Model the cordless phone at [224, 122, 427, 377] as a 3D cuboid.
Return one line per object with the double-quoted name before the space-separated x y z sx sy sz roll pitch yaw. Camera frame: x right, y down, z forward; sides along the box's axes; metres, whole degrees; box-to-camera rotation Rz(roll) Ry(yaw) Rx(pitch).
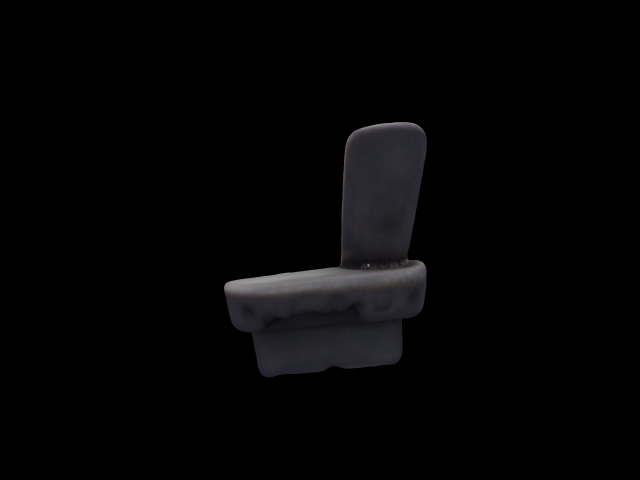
"cordless phone" 0.004 0.001 0.400 0.148 0.185 0.094 -8 39 -10
